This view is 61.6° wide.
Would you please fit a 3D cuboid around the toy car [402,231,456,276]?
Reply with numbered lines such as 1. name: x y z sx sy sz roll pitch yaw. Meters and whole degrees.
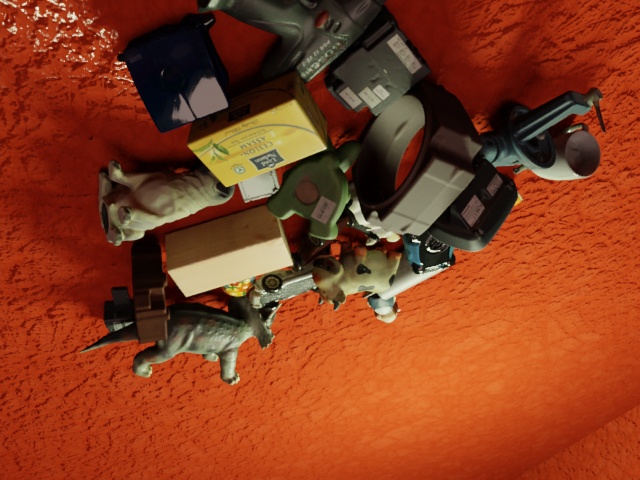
1. toy car: 0.210 -0.014 1.053 0.109 0.103 0.161 -15 130 -4

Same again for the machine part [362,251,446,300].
1. machine part: 0.194 0.059 1.154 0.243 0.079 0.079 -31 138 17

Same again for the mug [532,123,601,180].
1. mug: 0.437 -0.158 0.973 0.081 0.109 0.107 21 169 -20

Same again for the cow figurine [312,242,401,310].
1. cow figurine: 0.066 0.071 1.066 0.195 0.086 0.127 4 95 -37

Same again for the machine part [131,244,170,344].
1. machine part: -0.304 0.094 0.964 0.056 0.179 0.179 -5 139 -18

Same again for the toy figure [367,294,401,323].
1. toy figure: 0.151 0.157 1.272 0.064 0.058 0.154 12 152 29

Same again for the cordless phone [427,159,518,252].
1. cordless phone: 0.214 -0.045 0.874 0.088 0.146 0.184 44 158 -12

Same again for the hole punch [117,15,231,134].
1. hole punch: -0.185 -0.215 0.708 0.142 0.092 0.115 -18 137 8

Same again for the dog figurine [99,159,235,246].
1. dog figurine: -0.246 -0.061 0.868 0.190 0.121 0.172 -8 177 -36

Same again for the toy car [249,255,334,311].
1. toy car: -0.052 0.085 1.092 0.202 0.056 0.073 -17 143 -26

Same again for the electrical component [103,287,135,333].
1. electrical component: -0.398 0.149 1.089 0.075 0.048 0.119 -2 140 -17

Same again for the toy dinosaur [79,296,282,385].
1. toy dinosaur: -0.255 0.184 1.094 0.405 0.131 0.192 9 114 -30

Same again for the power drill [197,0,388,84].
1. power drill: -0.032 -0.303 0.669 0.207 0.086 0.232 14 135 -41

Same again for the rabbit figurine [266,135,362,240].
1. rabbit figurine: -0.004 -0.098 0.874 0.121 0.170 0.159 19 104 4

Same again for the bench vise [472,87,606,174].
1. bench vise: 0.331 -0.176 0.875 0.223 0.129 0.240 6 156 -35

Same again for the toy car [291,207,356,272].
1. toy car: -0.002 -0.003 0.986 0.089 0.053 0.202 -29 170 -25

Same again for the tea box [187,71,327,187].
1. tea box: -0.085 -0.150 0.744 0.170 0.068 0.098 -19 137 21

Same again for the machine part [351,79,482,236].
1. machine part: 0.136 -0.126 0.822 0.087 0.201 0.201 16 131 -27

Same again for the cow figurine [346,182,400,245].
1. cow figurine: 0.090 -0.042 1.009 0.098 0.068 0.167 -20 137 14

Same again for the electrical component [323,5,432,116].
1. electrical component: 0.074 -0.248 0.775 0.134 0.058 0.114 -34 135 20
